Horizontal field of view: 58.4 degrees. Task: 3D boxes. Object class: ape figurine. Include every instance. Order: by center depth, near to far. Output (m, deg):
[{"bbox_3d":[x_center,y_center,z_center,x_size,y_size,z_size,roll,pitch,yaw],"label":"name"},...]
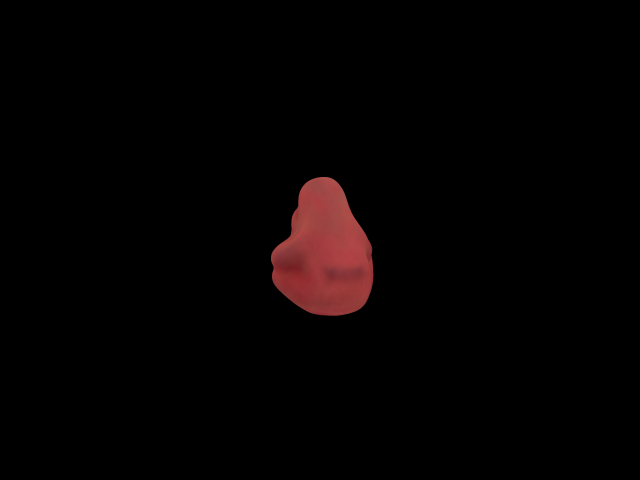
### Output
[{"bbox_3d":[0.004,0.001,0.400,0.078,0.092,0.076,-4,14,-15],"label":"ape figurine"}]
